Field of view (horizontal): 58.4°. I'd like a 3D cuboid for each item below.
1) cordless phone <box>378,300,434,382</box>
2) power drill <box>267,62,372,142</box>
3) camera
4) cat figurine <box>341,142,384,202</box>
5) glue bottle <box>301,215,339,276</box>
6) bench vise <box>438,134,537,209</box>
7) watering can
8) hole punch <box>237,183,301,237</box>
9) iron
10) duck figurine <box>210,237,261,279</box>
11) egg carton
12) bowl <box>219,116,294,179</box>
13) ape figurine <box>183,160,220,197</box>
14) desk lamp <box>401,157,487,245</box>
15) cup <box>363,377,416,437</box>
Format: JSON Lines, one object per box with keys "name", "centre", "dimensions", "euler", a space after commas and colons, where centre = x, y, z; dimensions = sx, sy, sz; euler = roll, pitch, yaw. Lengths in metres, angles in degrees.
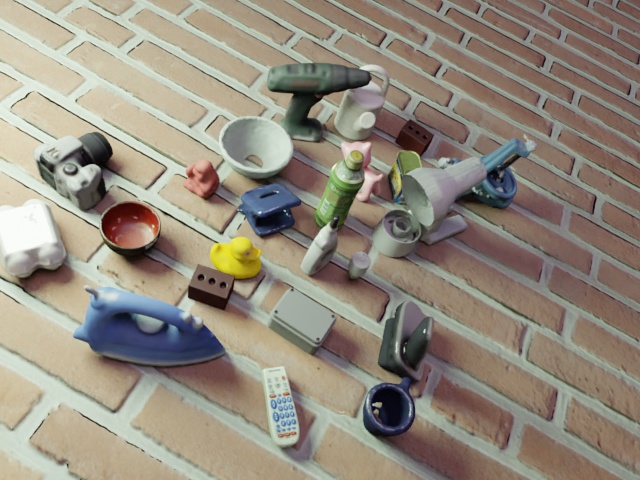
{"name": "cordless phone", "centre": [0.185, 0.171, 1.078], "dimensions": [0.094, 0.185, 0.147], "euler": [15, 54, -6]}
{"name": "power drill", "centre": [-0.015, -0.328, 1.334], "dimensions": [0.230, 0.208, 0.075], "euler": [4, 56, -14]}
{"name": "camera", "centre": [-0.477, -0.158, 1.150], "dimensions": [0.143, 0.100, 0.137], "euler": [39, 55, 10]}
{"name": "cat figurine", "centre": [0.099, -0.171, 1.320], "dimensions": [0.067, 0.117, 0.127], "euler": [-30, 70, -30]}
{"name": "glue bottle", "centre": [0.010, 0.004, 1.144], "dimensions": [0.037, 0.173, 0.078], "euler": [41, 56, 12]}
{"name": "bench vise", "centre": [0.391, -0.160, 1.337], "dimensions": [0.208, 0.219, 0.121], "euler": [-1, 58, -17]}
{"name": "watering can", "centre": [0.109, -0.336, 1.386], "dimensions": [0.101, 0.194, 0.172], "euler": [-12, 61, -23]}
{"name": "hole punch", "centre": [-0.108, -0.076, 1.212], "dimensions": [0.109, 0.091, 0.101], "euler": [-21, 66, -27]}
{"name": "iron", "centre": [-0.283, 0.140, 0.986], "dimensions": [0.258, 0.141, 0.118], "euler": [14, 55, -8]}
{"name": "duck figurine", "centre": [-0.163, 0.025, 1.132], "dimensions": [0.104, 0.086, 0.077], "euler": [18, 54, -4]}
{"name": "egg carton", "centre": [-0.535, -0.005, 1.050], "dimensions": [0.107, 0.069, 0.150], "euler": [-18, 64, -26]}
{"name": "bowl", "centre": [-0.147, -0.195, 1.289], "dimensions": [0.167, 0.074, 0.167], "euler": [8, 56, -11]}
{"name": "ape figurine", "centre": [-0.247, -0.136, 1.209], "dimensions": [0.076, 0.092, 0.077], "euler": [-7, 60, -21]}
{"name": "desk lamp", "centre": [0.262, -0.090, 1.256], "dimensions": [0.204, 0.213, 0.117], "euler": [-21, 65, -27]}
{"name": "cup", "centre": [0.119, 0.303, 1.026], "dimensions": [0.091, 0.095, 0.118], "euler": [36, 55, 8]}
